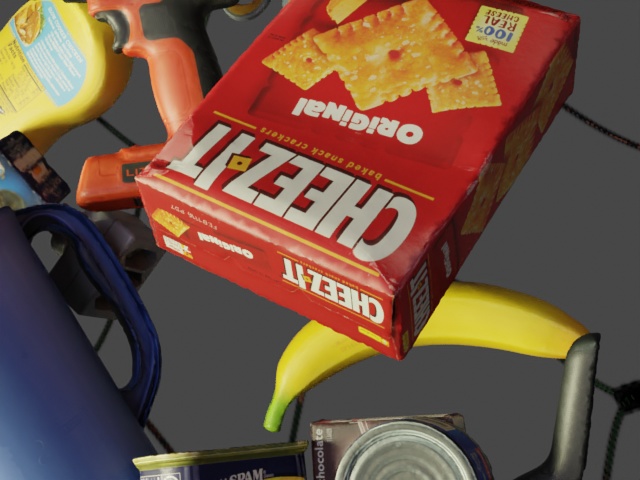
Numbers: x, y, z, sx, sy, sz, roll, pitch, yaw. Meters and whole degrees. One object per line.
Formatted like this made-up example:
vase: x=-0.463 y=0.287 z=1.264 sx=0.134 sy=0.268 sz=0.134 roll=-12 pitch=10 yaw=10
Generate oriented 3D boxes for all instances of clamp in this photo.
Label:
clamp: x=0.153 y=0.150 z=0.581 sx=0.120 sy=0.039 sz=0.171 roll=32 pitch=102 yaw=22

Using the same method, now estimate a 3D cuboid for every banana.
banana: x=0.056 y=0.059 z=0.632 sx=0.198 sy=0.037 sz=0.069 roll=-16 pitch=77 yaw=11

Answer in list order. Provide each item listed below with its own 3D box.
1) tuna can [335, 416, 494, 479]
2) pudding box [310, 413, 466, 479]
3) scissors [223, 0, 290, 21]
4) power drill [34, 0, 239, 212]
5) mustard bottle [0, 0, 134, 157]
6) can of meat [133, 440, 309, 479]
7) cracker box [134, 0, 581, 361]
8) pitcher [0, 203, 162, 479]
tuna can: x=0.051 y=0.140 z=0.584 sx=0.086 sy=0.033 sz=0.086 roll=-3 pitch=82 yaw=22
pudding box: x=0.044 y=0.160 z=0.625 sx=0.090 sy=0.039 sz=0.113 roll=-7 pitch=79 yaw=22
scissors: x=-0.029 y=-0.233 z=0.730 sx=0.096 sy=0.016 sz=0.202 roll=-10 pitch=78 yaw=21
power drill: x=-0.125 y=-0.115 z=0.685 sx=0.184 sy=0.057 sz=0.187 roll=-6 pitch=85 yaw=-3
mustard bottle: x=-0.190 y=-0.121 z=0.756 sx=0.192 sy=0.058 sz=0.096 roll=-36 pitch=72 yaw=14
can of meat: x=-0.052 y=0.162 z=0.611 sx=0.058 sy=0.101 sz=0.084 roll=-20 pitch=72 yaw=50
cracker box: x=0.026 y=-0.061 z=0.600 sx=0.164 sy=0.072 sz=0.213 roll=23 pitch=60 yaw=23
pitcher: x=-0.171 y=0.104 z=0.644 sx=0.149 sy=0.145 sz=0.243 roll=-31 pitch=98 yaw=16
